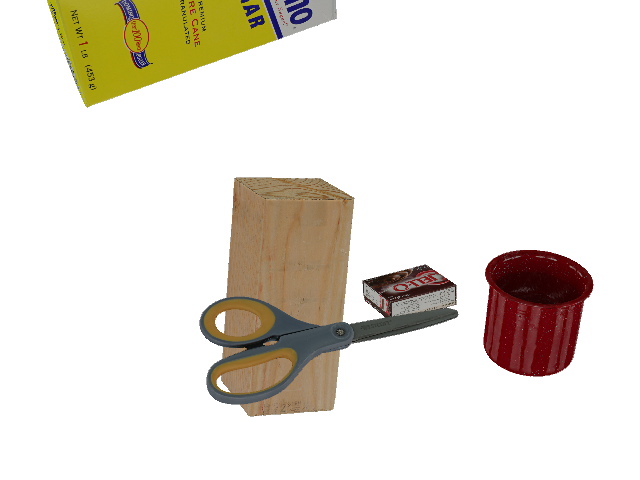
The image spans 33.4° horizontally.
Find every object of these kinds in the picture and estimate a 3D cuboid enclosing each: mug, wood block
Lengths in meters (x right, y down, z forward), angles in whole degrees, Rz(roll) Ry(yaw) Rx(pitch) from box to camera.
[{"bbox_3d":[0.188,0.060,0.956,0.093,0.081,0.117,0,31,-3],"label":"mug"},{"bbox_3d":[-0.033,0.050,1.006,0.090,0.206,0.091,-1,16,-22],"label":"wood block"}]

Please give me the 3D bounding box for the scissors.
[{"bbox_3d":[-0.003,0.060,0.801,0.201,0.096,0.016,-23,-32,-25],"label":"scissors"}]

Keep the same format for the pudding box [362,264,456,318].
[{"bbox_3d":[0.131,0.077,1.576,0.113,0.039,0.090,-15,23,-20],"label":"pudding box"}]

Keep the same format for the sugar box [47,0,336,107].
[{"bbox_3d":[-0.076,-0.153,0.655,0.176,0.048,0.093,-21,-35,-12],"label":"sugar box"}]
